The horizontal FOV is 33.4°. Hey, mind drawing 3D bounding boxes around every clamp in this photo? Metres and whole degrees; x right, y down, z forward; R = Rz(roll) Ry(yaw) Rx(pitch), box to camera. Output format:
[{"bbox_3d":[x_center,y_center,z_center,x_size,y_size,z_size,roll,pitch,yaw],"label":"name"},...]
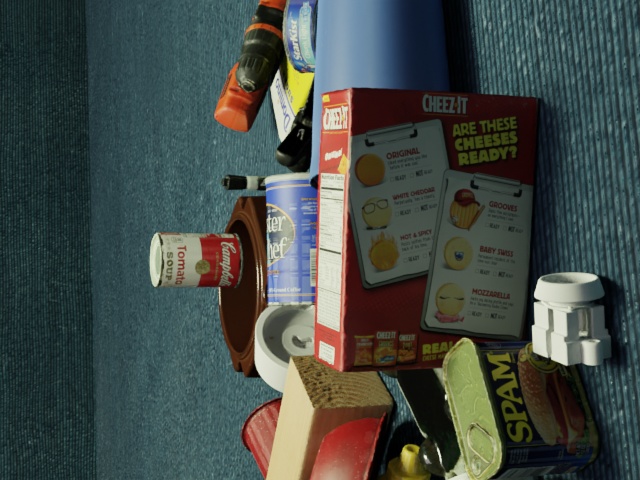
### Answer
[{"bbox_3d":[-0.014,-0.120,1.171,0.210,0.036,0.164,104,-171,-69],"label":"clamp"}]

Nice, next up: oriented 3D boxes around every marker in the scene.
[{"bbox_3d":[-0.058,-0.067,1.272,0.020,0.121,0.020,-179,90,-69],"label":"marker"}]

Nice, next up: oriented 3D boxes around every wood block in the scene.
[{"bbox_3d":[0.004,0.232,1.146,0.091,0.090,0.206,-121,36,-55],"label":"wood block"}]

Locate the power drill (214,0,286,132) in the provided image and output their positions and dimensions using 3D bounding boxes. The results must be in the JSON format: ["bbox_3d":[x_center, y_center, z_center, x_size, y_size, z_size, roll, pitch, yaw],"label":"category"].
[{"bbox_3d":[-0.082,-0.220,1.360,0.188,0.057,0.184,125,167,-56],"label":"power drill"}]

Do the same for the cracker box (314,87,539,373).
[{"bbox_3d":[0.081,-0.008,0.840,0.072,0.164,0.214,-169,80,-67],"label":"cracker box"}]

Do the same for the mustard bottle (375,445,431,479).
[{"bbox_3d":[0.072,0.280,1.008,0.096,0.058,0.192,-113,29,-67],"label":"mustard bottle"}]

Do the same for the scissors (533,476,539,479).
[{"bbox_3d":[0.156,0.204,0.846,0.096,0.016,0.202,132,134,-60],"label":"scissors"}]

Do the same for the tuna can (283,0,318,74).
[{"bbox_3d":[-0.003,-0.207,1.050,0.086,0.034,0.086,4,-90,-66],"label":"tuna can"}]

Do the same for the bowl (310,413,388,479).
[{"bbox_3d":[0.021,0.239,1.027,0.162,0.055,0.162,14,-91,-82],"label":"bowl"}]

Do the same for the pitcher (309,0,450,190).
[{"bbox_3d":[0.052,-0.161,0.981,0.149,0.144,0.243,-7,76,29],"label":"pitcher"}]

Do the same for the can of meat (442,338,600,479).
[{"bbox_3d":[0.146,0.123,0.778,0.058,0.083,0.102,121,144,-53],"label":"can of meat"}]

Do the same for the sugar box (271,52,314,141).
[{"bbox_3d":[-0.013,-0.196,1.261,0.176,0.048,0.093,123,142,-53],"label":"sugar box"}]

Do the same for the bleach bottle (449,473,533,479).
[{"bbox_3d":[0.140,0.300,0.782,0.103,0.068,0.251,131,131,-59],"label":"bleach bottle"}]

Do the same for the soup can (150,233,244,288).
[{"bbox_3d":[-0.151,0.025,1.306,0.069,0.102,0.068,-179,90,-70],"label":"soup can"}]

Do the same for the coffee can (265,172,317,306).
[{"bbox_3d":[-0.008,0.001,1.163,0.103,0.102,0.140,170,99,-69],"label":"coffee can"}]

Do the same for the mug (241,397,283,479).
[{"bbox_3d":[-0.029,0.238,1.256,0.117,0.093,0.081,-46,40,9],"label":"mug"}]
